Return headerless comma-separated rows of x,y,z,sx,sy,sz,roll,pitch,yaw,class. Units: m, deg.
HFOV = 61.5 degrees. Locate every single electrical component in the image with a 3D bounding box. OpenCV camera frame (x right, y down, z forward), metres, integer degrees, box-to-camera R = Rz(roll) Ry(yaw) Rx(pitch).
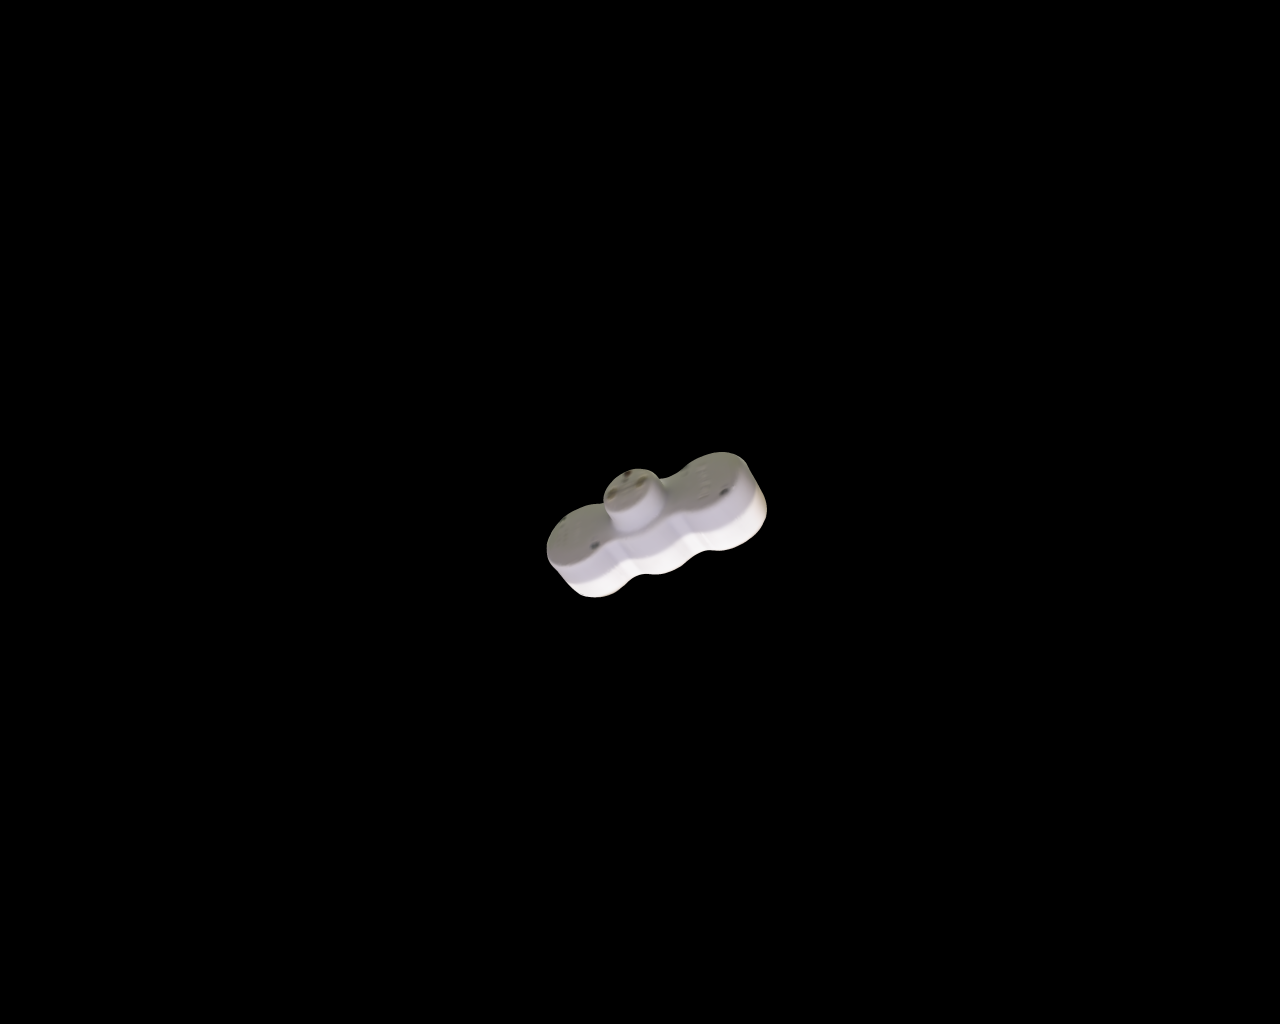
0.001,-0.003,0.650,0.138,0.073,0.052,-22,38,18,electrical component
